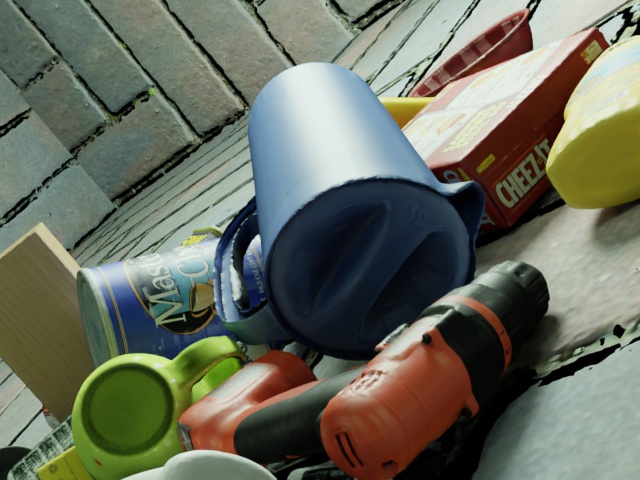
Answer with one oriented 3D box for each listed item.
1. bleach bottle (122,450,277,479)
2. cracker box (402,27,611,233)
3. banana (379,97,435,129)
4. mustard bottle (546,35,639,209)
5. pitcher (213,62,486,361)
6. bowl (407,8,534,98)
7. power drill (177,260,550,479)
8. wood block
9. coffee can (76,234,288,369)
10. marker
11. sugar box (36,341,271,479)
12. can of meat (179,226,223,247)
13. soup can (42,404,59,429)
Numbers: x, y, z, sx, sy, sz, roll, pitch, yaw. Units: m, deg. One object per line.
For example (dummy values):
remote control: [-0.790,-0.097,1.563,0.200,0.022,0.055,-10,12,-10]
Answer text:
bleach bottle: [-0.113,0.179,0.609,0.251,0.068,0.102,-23,51,57]
cracker box: [0.128,-0.074,0.861,0.164,0.072,0.214,-44,14,-20]
banana: [0.119,-0.125,1.013,0.197,0.037,0.070,-15,32,-30]
mustard bottle: [0.208,-0.092,0.709,0.096,0.058,0.191,-31,14,31]
pitcher: [0.004,-0.030,0.752,0.243,0.149,0.145,-108,29,-59]
bowl: [0.173,-0.178,1.148,0.162,0.055,0.162,-37,12,9]
power drill: [0.022,0.077,0.593,0.188,0.057,0.184,-25,5,45]
wood block: [-0.207,0.094,0.912,0.091,0.206,0.090,-40,12,-5]
coffee can: [-0.108,0.057,0.835,0.140,0.103,0.103,-14,3,-21]
marker: [0.023,0.124,0.560,0.121,0.020,0.020,-24,19,51]
sugar box: [-0.107,0.131,0.757,0.176,0.048,0.093,-35,-8,-10]
can of meat: [-0.129,0.035,1.078,0.084,0.057,0.102,-43,13,-17]
soup can: [-0.233,0.164,1.070,0.068,0.068,0.102,-45,13,-28]
